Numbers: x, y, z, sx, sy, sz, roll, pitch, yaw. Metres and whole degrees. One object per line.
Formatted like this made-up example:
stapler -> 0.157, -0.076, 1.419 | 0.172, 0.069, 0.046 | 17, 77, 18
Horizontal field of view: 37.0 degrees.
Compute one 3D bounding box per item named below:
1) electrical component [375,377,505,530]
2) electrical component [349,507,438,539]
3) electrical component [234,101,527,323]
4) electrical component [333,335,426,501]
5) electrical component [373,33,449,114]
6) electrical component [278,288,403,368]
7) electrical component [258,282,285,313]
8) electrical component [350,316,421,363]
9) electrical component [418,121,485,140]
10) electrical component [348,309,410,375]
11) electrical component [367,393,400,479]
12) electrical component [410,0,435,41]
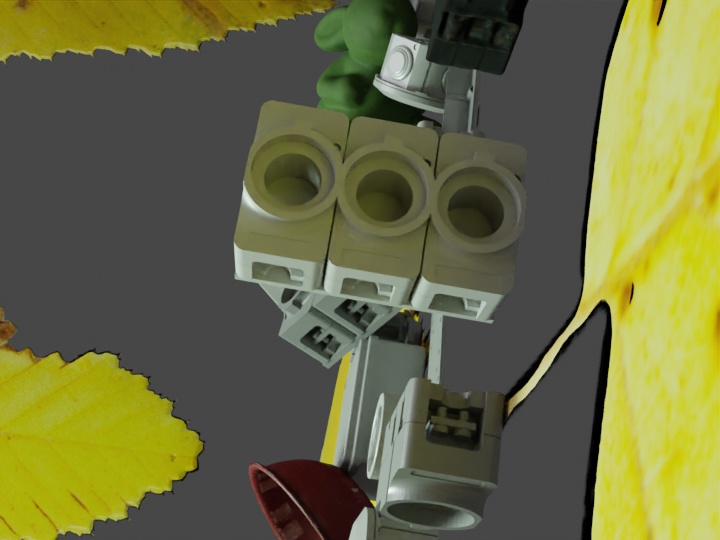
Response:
electrical component -> 0.040, 0.101, 0.563 | 0.089, 0.050, 0.055 | 106, 174, -63
electrical component -> 0.017, 0.192, 0.674 | 0.080, 0.051, 0.080 | -170, 90, -87
electrical component -> 0.011, -0.033, 0.599 | 0.061, 0.150, 0.089 | 105, 175, -70
electrical component -> 0.015, 0.125, 0.886 | 0.108, 0.056, 0.108 | 107, 173, -63
electrical component -> 0.055, -0.166, 0.914 | 0.080, 0.080, 0.051 | -90, 17, -74
electrical component -> 0.000, 0.000, 0.889 | 0.150, 0.062, 0.089 | -41, 23, 39
electrical component -> -0.028, 0.003, 1.018 | 0.109, 0.108, 0.056 | -33, 21, 16
electrical component -> 0.023, 0.062, 0.953 | 0.066, 0.055, 0.048 | 106, 173, -62
electrical component -> 0.056, -0.055, 0.782 | 0.089, 0.050, 0.055 | 105, 175, -55
electrical component -> 0.017, 0.090, 1.041 | 0.099, 0.048, 0.099 | -88, 9, -67
electrical component -> 0.033, 0.110, 0.693 | 0.055, 0.047, 0.055 | -170, 90, -87
electrical component -> 0.087, -0.319, 1.011 | 0.105, 0.060, 0.186 | 127, 153, -83
